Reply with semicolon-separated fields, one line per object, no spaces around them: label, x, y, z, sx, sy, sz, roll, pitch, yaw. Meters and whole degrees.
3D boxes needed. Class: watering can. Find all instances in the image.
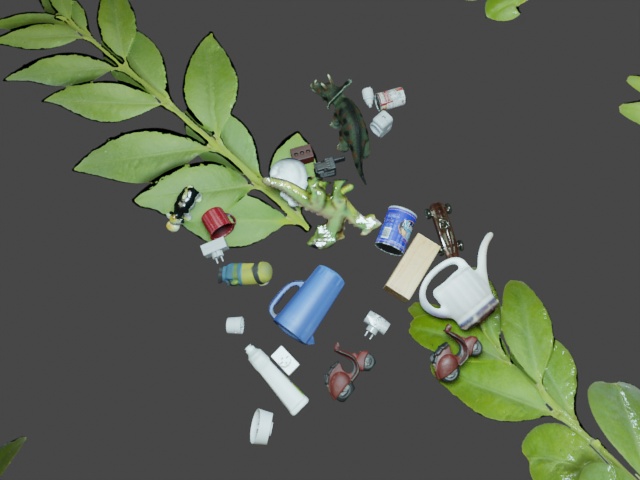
watering can;0.489;0.143;1.669;0.349;0.102;0.226;-36;77;-10

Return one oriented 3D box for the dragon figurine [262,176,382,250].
dragon figurine;0.005;-0.087;1.735;0.410;0.122;0.243;2;90;-7

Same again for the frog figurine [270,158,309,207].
frog figurine;-0.106;-0.199;1.785;0.137;0.120;0.163;8;60;-16
